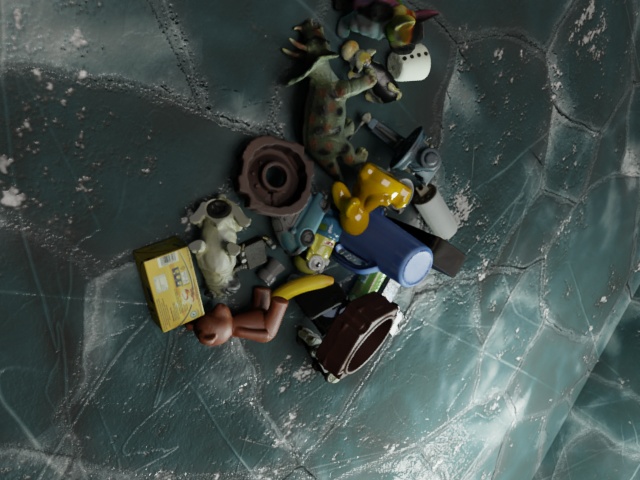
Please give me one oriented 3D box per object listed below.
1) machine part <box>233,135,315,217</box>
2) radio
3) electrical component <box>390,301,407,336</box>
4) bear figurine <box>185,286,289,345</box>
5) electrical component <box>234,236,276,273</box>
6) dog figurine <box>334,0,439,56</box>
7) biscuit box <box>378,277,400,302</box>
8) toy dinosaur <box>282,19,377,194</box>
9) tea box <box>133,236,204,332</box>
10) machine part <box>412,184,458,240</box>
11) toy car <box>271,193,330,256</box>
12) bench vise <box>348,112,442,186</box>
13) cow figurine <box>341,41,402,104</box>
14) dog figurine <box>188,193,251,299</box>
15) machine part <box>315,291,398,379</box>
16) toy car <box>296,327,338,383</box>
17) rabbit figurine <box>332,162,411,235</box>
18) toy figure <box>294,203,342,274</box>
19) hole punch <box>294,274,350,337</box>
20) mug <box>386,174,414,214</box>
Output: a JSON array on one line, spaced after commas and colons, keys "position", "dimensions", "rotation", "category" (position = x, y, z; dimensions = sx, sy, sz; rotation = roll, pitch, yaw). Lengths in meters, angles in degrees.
[{"position": [-0.098, -0.132, 1.138], "dimensions": [0.179, 0.056, 0.179], "rotation": [1, 87, -24], "category": "machine part"}, {"position": [0.255, 0.014, 1.403], "dimensions": [0.131, 0.230, 0.073], "rotation": [30, 87, -37], "category": "radio"}, {"position": [0.191, 0.241, 1.564], "dimensions": [0.119, 0.048, 0.074], "rotation": [-46, 129, -16], "category": "electrical component"}, {"position": [-0.188, 0.169, 1.196], "dimensions": [0.196, 0.120, 0.131], "rotation": [12, 97, -35], "category": "bear figurine"}, {"position": [-0.150, 0.028, 1.210], "dimensions": [0.102, 0.045, 0.078], "rotation": [-19, 118, -31], "category": "electrical component"}, {"position": [0.137, -0.485, 1.113], "dimensions": [0.108, 0.219, 0.191], "rotation": [-26, 123, -32], "category": "dog figurine"}, {"position": [0.176, 0.133, 1.498], "dimensions": [0.059, 0.063, 0.202], "rotation": [30, 89, -42], "category": "biscuit box"}, {"position": [0.011, -0.262, 1.178], "dimensions": [0.192, 0.131, 0.404], "rotation": [-11, 119, -21], "category": "toy dinosaur"}, {"position": [-0.307, 0.090, 1.097], "dimensions": [0.098, 0.068, 0.169], "rotation": [-21, 121, -30], "category": "tea box"}, {"position": [0.325, -0.078, 1.519], "dimensions": [0.079, 0.079, 0.243], "rotation": [-50, 131, -11], "category": "machine part"}, {"position": [-0.055, -0.051, 1.219], "dimensions": [0.103, 0.109, 0.161], "rotation": [33, 77, -24], "category": "toy car"}, {"position": [0.197, -0.231, 1.315], "dimensions": [0.240, 0.224, 0.129], "rotation": [35, 103, -9], "category": "bench vise"}, {"position": [0.116, -0.377, 1.220], "dimensions": [0.068, 0.098, 0.167], "rotation": [-52, 131, -1], "category": "cow figurine"}, {"position": [-0.213, 0.017, 1.145], "dimensions": [0.190, 0.121, 0.172], "rotation": [101, 3, -57], "category": "dog figurine"}, {"position": [0.095, 0.236, 1.333], "dimensions": [0.201, 0.087, 0.201], "rotation": [-14, 138, -54], "category": "machine part"}, {"position": [-0.001, 0.305, 1.421], "dimensions": [0.056, 0.074, 0.201], "rotation": [-38, 127, -16], "category": "toy car"}, {"position": [0.104, -0.084, 1.237], "dimensions": [0.162, 0.122, 0.173], "rotation": [8, 121, -49], "category": "rabbit figurine"}, {"position": [0.000, -0.003, 1.294], "dimensions": [0.082, 0.089, 0.180], "rotation": [22, 85, -27], "category": "toy figure"}, {"position": [0.014, 0.165, 1.344], "dimensions": [0.116, 0.142, 0.092], "rotation": [-31, 124, -9], "category": "hole punch"}, {"position": [0.176, -0.122, 1.364], "dimensions": [0.081, 0.107, 0.109], "rotation": [-39, 132, -18], "category": "mug"}]
